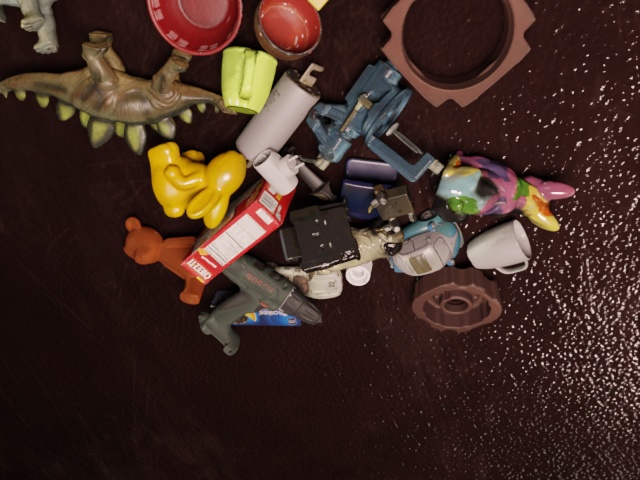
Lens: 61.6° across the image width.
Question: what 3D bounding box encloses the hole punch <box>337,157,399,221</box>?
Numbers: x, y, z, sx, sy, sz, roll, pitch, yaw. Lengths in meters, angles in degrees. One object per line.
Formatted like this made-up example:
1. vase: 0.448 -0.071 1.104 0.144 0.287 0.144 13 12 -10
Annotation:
1. hole punch: 0.093 -0.084 1.019 0.142 0.092 0.115 5 125 1

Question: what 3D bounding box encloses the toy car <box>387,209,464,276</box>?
1. toy car: 0.200 0.018 1.054 0.162 0.103 0.109 -23 114 18

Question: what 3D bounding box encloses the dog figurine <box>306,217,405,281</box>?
1. dog figurine: 0.063 0.017 1.068 0.191 0.172 0.121 -3 92 -3

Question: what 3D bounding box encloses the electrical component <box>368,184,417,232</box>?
1. electrical component: 0.127 -0.056 0.956 0.078 0.045 0.102 -9 139 15

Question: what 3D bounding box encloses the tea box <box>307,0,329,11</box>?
1. tea box: 0.020 -0.446 0.811 0.098 0.068 0.169 39 109 -14

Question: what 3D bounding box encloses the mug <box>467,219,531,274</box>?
1. mug: 0.351 0.022 1.052 0.107 0.081 0.109 -20 124 34

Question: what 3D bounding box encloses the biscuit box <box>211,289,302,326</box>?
1. biscuit box: -0.138 0.151 1.205 0.203 0.063 0.059 -1 122 10

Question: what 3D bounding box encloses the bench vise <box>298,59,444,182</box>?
1. bench vise: 0.100 -0.177 0.929 0.241 0.129 0.223 40 98 7

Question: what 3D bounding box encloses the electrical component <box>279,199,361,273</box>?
1. electrical component: -0.002 -0.003 0.966 0.134 0.058 0.115 -15 78 2

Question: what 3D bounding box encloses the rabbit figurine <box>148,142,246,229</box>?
1. rabbit figurine: -0.215 -0.108 0.975 0.173 0.162 0.121 -9 160 17

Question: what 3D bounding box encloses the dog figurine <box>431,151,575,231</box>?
1. dog figurine: 0.322 -0.076 0.942 0.219 0.191 0.108 18 116 16

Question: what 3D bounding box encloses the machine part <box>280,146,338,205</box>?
1. machine part: -0.023 -0.120 1.020 0.039 0.084 0.139 -45 101 -6

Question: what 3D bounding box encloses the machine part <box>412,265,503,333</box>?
1. machine part: 0.280 0.122 1.107 0.179 0.056 0.179 5 139 4

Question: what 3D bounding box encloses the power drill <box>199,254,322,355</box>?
1. power drill: -0.139 0.149 1.123 0.232 0.086 0.207 43 115 -8

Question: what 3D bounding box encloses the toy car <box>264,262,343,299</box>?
1. toy car: -0.052 0.089 1.159 0.202 0.056 0.073 -1 120 9

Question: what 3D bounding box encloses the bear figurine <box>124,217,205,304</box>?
1. bear figurine: -0.328 0.036 1.129 0.196 0.132 0.120 17 123 -9

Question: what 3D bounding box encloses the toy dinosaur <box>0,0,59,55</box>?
1. toy dinosaur: -0.427 -0.444 0.863 0.405 0.131 0.192 -27 89 8

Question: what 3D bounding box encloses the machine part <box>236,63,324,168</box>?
1. machine part: -0.078 -0.218 0.968 0.079 0.079 0.243 36 120 -13

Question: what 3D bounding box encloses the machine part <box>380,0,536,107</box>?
1. machine part: 0.213 -0.332 0.853 0.201 0.087 0.201 42 117 -14

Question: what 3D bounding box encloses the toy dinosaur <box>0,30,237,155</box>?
1. toy dinosaur: -0.380 -0.263 0.970 0.472 0.105 0.198 12 122 0
